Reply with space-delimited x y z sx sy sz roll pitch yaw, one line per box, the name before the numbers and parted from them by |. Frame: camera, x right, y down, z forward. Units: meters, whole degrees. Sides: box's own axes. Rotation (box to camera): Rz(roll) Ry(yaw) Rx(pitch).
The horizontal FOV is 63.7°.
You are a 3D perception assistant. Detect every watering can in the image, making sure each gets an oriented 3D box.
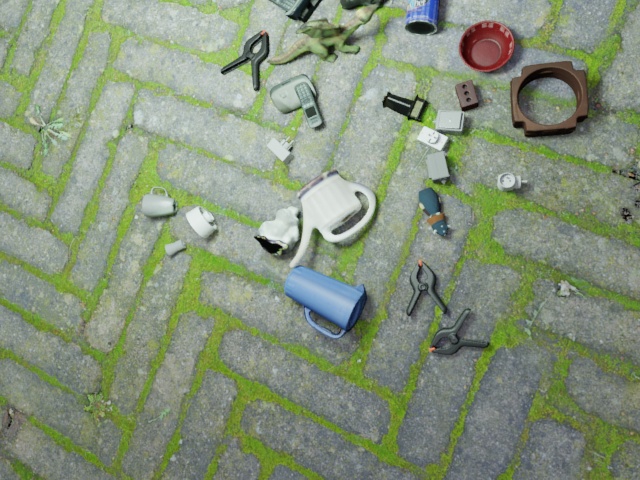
watering can | 0.005 -0.082 1.624 0.348 0.103 0.226 -33 76 -3

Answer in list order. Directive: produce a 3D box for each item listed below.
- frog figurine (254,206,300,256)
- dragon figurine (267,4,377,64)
frog figurine | -0.128 -0.035 1.687 0.137 0.120 0.163 6 51 25
dragon figurine | -0.011 -0.652 1.641 0.409 0.243 0.122 -15 87 12
